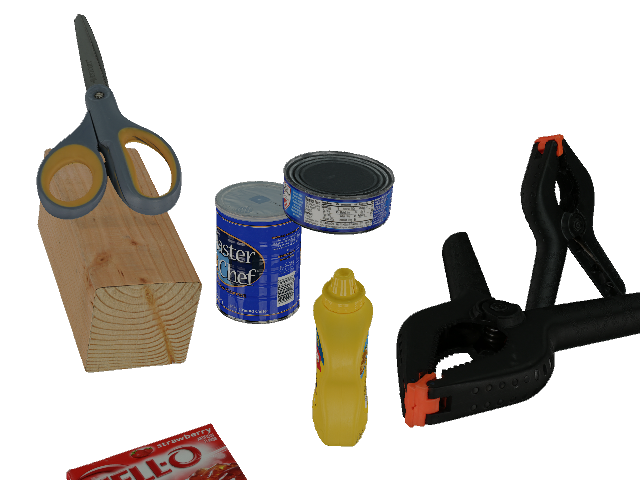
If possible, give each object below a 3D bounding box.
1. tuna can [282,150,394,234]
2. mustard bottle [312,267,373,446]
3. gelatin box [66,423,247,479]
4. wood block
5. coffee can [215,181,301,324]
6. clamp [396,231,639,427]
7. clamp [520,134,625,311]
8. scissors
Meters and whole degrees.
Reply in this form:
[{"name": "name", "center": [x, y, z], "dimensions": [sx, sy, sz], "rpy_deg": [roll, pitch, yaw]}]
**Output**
[{"name": "tuna can", "center": [0.013, -0.037, 0.825], "dimensions": [0.086, 0.034, 0.086], "rpy_deg": [3, 27, -2]}, {"name": "mustard bottle", "center": [0.021, 0.107, 1.051], "dimensions": [0.058, 0.192, 0.096], "rpy_deg": [3, 37, 2]}, {"name": "gelatin box", "center": [-0.087, 0.142, 0.585], "dimensions": [0.089, 0.030, 0.073], "rpy_deg": [-15, 27, -20]}, {"name": "wood block", "center": [-0.183, 0.010, 0.941], "dimensions": [0.090, 0.091, 0.206], "rpy_deg": [-3, 37, -26]}, {"name": "coffee can", "center": [-0.073, 0.013, 1.266], "dimensions": [0.103, 0.140, 0.103], "rpy_deg": [2, 26, -1]}, {"name": "clamp", "center": [0.103, 0.052, 0.667], "dimensions": [0.165, 0.036, 0.209], "rpy_deg": [21, 32, 37]}, {"name": "clamp", "center": [0.210, -0.005, 0.948], "dimensions": [0.120, 0.171, 0.039], "rpy_deg": [-25, 9, -38]}, {"name": "scissors", "center": [-0.158, -0.080, 0.693], "dimensions": [0.096, 0.016, 0.202], "rpy_deg": [-24, 53, -22]}]
